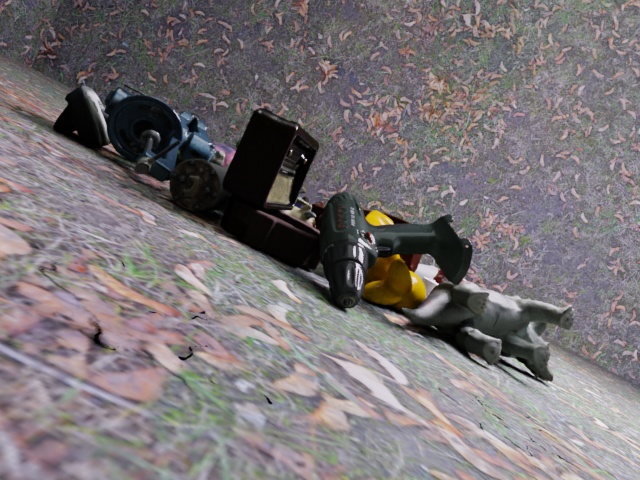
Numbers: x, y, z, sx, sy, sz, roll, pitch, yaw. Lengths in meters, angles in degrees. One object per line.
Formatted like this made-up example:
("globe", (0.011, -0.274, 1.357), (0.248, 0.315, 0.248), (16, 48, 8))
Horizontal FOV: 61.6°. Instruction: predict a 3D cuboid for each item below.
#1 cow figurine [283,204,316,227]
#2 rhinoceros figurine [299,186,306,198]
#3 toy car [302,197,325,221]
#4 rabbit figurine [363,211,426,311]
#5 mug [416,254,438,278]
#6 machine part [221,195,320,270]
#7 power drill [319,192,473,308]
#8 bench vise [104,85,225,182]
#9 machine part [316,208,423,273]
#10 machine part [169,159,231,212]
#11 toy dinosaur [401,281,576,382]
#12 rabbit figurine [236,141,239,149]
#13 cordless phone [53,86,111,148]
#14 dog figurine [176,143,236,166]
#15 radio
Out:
("cow figurine", (-0.091, -0.055, 1.015), (0.195, 0.085, 0.127), (22, 7, -31))
("rhinoceros figurine", (-0.083, -0.088, 1.358), (0.190, 0.112, 0.073), (40, 31, -77))
("toy car", (-0.023, -0.056, 1.251), (0.089, 0.053, 0.202), (20, -19, -12))
("rabbit figurine", (0.110, 0.048, 0.876), (0.173, 0.122, 0.162), (46, 6, -4))
("mug", (0.234, 0.082, 1.339), (0.107, 0.109, 0.081), (16, 8, 4))
("machine part", (-0.070, -0.013, 0.825), (0.179, 0.056, 0.179), (26, 5, -3))
("power drill", (0.098, 0.018, 0.744), (0.207, 0.085, 0.232), (-1, 34, -10))
("bench vise", (-0.260, -0.156, 0.894), (0.223, 0.129, 0.241), (42, 17, -29))
("machine part", (0.099, 0.001, 1.053), (0.201, 0.087, 0.201), (19, 20, 17))
("machine part", (-0.177, -0.084, 0.848), (0.079, 0.079, 0.243), (28, 5, 0))
("toy dinosaur", (0.253, 0.124, 0.869), (0.404, 0.131, 0.192), (21, -6, -24))
("rabbit figurine", (-0.199, -0.166, 1.386), (0.121, 0.170, 0.158), (32, -36, 27))
("cordless phone", (-0.363, -0.190, 0.964), (0.184, 0.088, 0.147), (31, 3, -18))
("dog figurine", (-0.214, -0.162, 1.216), (0.219, 0.108, 0.191), (22, -2, 28))
("radio", (-0.068, -0.119, 0.845), (0.073, 0.131, 0.229), (25, 6, 5))
